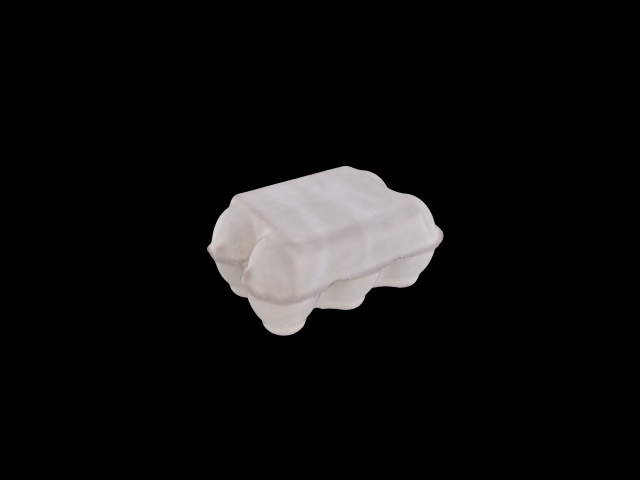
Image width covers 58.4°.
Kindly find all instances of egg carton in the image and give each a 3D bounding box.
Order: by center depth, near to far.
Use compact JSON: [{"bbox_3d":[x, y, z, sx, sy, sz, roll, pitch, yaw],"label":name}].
[{"bbox_3d":[0.004,0.001,0.400,0.151,0.069,0.107,-19,36,-29],"label":"egg carton"}]
